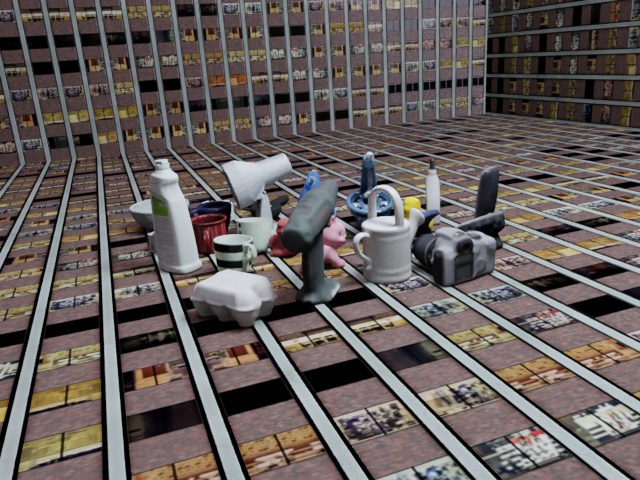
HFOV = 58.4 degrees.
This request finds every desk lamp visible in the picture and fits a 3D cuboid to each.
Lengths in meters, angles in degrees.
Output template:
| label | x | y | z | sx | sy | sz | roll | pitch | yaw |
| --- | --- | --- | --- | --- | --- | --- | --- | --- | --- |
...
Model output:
| label | x | y | z | sx | sy | sz | roll | pitch | yaw |
| --- | --- | --- | --- | --- | --- | --- | --- | --- | --- |
| desk lamp | -0.144 | -0.112 | 1.486 | 0.203 | 0.214 | 0.117 | -9 | 19 | -16 |

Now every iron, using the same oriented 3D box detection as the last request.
| label | x | y | z | sx | sy | sz | roll | pitch | yaw |
| --- | --- | --- | --- | --- | --- | --- | --- | --- | --- |
| iron | -0.017 | -0.138 | 1.659 | 0.118 | 0.141 | 0.258 | -3 | 18 | 1 |

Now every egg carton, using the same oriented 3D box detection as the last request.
| label | x | y | z | sx | sy | sz | roll | pitch | yaw |
| --- | --- | --- | --- | --- | --- | --- | --- | --- | --- |
| egg carton | -0.157 | 0.105 | 1.052 | 0.149 | 0.069 | 0.107 | 8 | 21 | 31 |

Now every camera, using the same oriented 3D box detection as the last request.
| label | x | y | z | sx | sy | sz | roll | pitch | yaw |
| --- | --- | --- | --- | --- | --- | --- | --- | --- | --- |
| camera | 0.269 | 0.018 | 1.185 | 0.143 | 0.101 | 0.136 | -14 | 20 | -28 |

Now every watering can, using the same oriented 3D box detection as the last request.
| label | x | y | z | sx | sy | sz | roll | pitch | yaw |
| --- | --- | --- | --- | --- | --- | --- | --- | --- | --- |
| watering can | 0.140 | -0.020 | 1.175 | 0.100 | 0.194 | 0.173 | 8 | 21 | 32 |

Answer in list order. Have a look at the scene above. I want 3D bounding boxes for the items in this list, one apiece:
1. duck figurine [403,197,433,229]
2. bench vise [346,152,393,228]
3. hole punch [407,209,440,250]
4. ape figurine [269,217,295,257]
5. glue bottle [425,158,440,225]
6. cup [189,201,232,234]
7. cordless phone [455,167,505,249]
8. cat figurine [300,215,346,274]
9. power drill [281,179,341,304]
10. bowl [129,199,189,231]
| label | x | y | z | sx | sy | sz | roll | pitch | yaw |
| --- | --- | --- | --- | --- | --- | --- | --- | --- | --- |
| duck figurine | 0.242 | -0.067 | 1.480 | 0.104 | 0.086 | 0.078 | 11 | 23 | 38 |
| bench vise | 0.113 | -0.123 | 1.459 | 0.122 | 0.220 | 0.207 | -9 | 19 | -17 |
| hole punch | 0.221 | -0.029 | 1.358 | 0.100 | 0.091 | 0.109 | 13 | 25 | 42 |
| ape figurine | -0.082 | -0.009 | 1.352 | 0.076 | 0.092 | 0.077 | -13 | 20 | -27 |
| glue bottle | 0.298 | -0.131 | 1.524 | 0.037 | 0.173 | 0.078 | -2 | 18 | 5 |
| cup | -0.285 | -0.046 | 1.504 | 0.118 | 0.095 | 0.091 | -14 | 20 | -28 |
| cordless phone | 0.352 | -0.068 | 1.298 | 0.148 | 0.185 | 0.093 | -17 | 22 | -36 |
| cat figurine | 0.011 | 0.004 | 1.251 | 0.067 | 0.118 | 0.128 | 12 | 24 | 39 |
| power drill | -0.008 | 0.005 | 1.104 | 0.075 | 0.208 | 0.230 | 2 | 19 | 17 |
| bowl | -0.455 | -0.069 | 1.640 | 0.167 | 0.075 | 0.167 | -3 | 18 | 1 |
